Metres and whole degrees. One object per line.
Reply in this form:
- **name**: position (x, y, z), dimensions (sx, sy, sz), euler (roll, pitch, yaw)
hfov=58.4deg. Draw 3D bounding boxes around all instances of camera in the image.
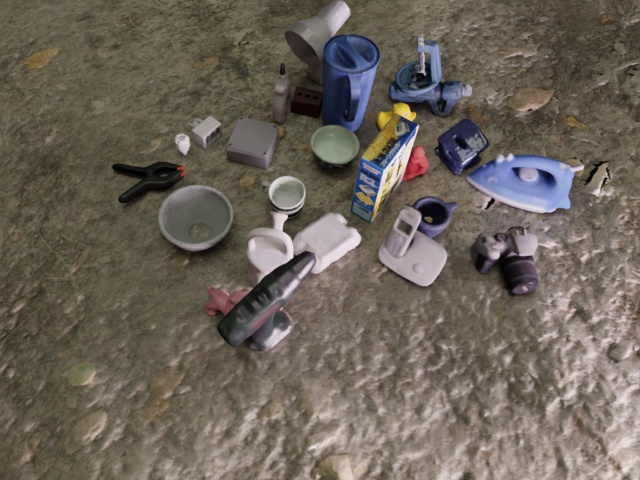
- **camera**: position (0.433, 0.047, 1.295), dimensions (0.143, 0.101, 0.136), euler (-3, 61, -6)

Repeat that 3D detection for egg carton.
- **egg carton**: position (0.012, 0.005, 1.304), dimensions (0.150, 0.069, 0.107), euler (-36, 69, -22)

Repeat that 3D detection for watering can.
- **watering can**: position (-0.107, 0.021, 1.214), dimensions (0.101, 0.194, 0.172), euler (-8, 61, -9)

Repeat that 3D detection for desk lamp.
- **desk lamp**: position (0.008, -0.519, 1.519), dimensions (0.117, 0.213, 0.203), euler (38, 65, 16)

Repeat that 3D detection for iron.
- **iron**: position (0.498, -0.162, 1.396), dimensions (0.258, 0.141, 0.118), euler (12, 60, 3)

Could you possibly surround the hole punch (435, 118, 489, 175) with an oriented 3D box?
- **hole punch**: position (0.360, -0.238, 1.457), dimensions (0.101, 0.091, 0.108), euler (-27, 66, -18)

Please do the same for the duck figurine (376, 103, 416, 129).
- **duck figurine**: position (0.201, -0.323, 1.496), dimensions (0.104, 0.086, 0.077), euler (14, 60, 4)

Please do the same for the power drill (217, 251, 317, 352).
- **power drill**: position (-0.100, 0.136, 1.141), dimensions (0.230, 0.208, 0.075), euler (-40, 70, -23)

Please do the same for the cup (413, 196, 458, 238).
- **cup**: position (0.262, -0.046, 1.338), dimensions (0.118, 0.095, 0.091), euler (-22, 64, -16)

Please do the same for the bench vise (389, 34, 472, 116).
- **bench vise**: position (0.296, -0.438, 1.492), dimensions (0.207, 0.220, 0.121), euler (0, 60, -4)

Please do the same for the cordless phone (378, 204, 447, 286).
- **cordless phone**: position (0.211, 0.007, 1.252), dimensions (0.147, 0.185, 0.094), euler (29, 62, 12)

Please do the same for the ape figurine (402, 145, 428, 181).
- **ape figurine**: position (0.233, -0.199, 1.425), dimensions (0.077, 0.092, 0.076), euler (15, 60, 4)

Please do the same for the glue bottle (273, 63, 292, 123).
- **glue bottle**: position (-0.096, -0.381, 1.455), dimensions (0.037, 0.173, 0.078), euler (14, 60, 4)

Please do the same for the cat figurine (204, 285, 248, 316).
- **cat figurine**: position (-0.181, 0.132, 1.189), dimensions (0.127, 0.118, 0.067), euler (28, 62, 11)

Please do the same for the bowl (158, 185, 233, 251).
- **bowl**: position (-0.279, -0.038, 1.303), dimensions (0.167, 0.075, 0.167), euler (2, 60, -3)
